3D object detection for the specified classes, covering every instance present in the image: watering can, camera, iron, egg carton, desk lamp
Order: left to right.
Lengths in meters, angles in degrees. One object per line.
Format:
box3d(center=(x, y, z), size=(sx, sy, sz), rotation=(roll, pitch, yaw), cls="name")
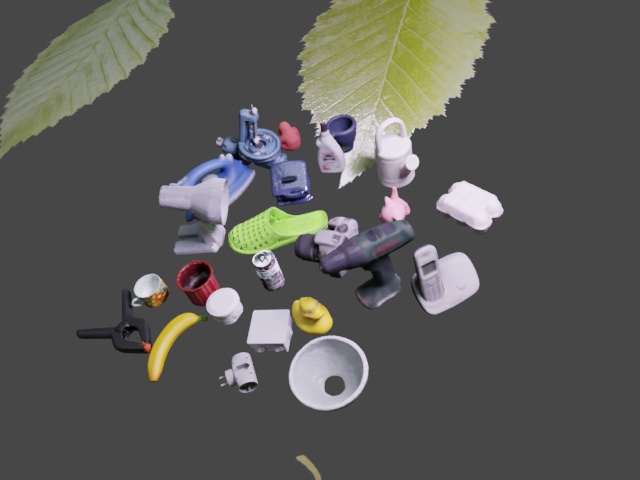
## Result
box3d(center=(-0.313, -0.064, 1.485), size=(0.203, 0.214, 0.118), rotation=(-6, 49, 10), cls="desk lamp")
box3d(center=(-0.304, -0.171, 1.621), size=(0.259, 0.142, 0.118), rotation=(-39, 52, -18), cls="iron")
box3d(center=(0.013, 0.005, 1.416), size=(0.136, 0.101, 0.143), rotation=(9, 53, 21), cls="camera")
box3d(center=(0.198, -0.235, 1.508), size=(0.172, 0.194, 0.101), rotation=(26, 61, 31), cls="watering can")
box3d(center=(0.369, -0.080, 1.415), size=(0.149, 0.069, 0.107), rotation=(32, 64, 34), cls="egg carton")

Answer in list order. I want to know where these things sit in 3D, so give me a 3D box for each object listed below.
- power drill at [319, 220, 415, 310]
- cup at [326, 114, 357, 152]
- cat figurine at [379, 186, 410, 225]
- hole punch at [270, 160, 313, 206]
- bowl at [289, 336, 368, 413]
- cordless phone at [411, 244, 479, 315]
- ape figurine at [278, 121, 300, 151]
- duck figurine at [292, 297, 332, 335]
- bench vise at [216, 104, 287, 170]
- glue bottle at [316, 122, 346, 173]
box3d(center=(0.112, 0.058, 1.272), size=(0.230, 0.209, 0.075), rotation=(-33, 50, -14), cls="power drill")
box3d(center=(0.060, -0.293, 1.660), size=(0.091, 0.095, 0.118), rotation=(24, 60, 30), cls="cup")
box3d(center=(0.184, -0.075, 1.428), size=(0.067, 0.118, 0.128), rotation=(0, 51, 15), cls="cat figurine")
box3d(center=(-0.080, -0.159, 1.585), size=(0.108, 0.091, 0.101), rotation=(-9, 49, 8), cls="hole punch")
box3d(center=(0.023, 0.289, 1.190), size=(0.167, 0.075, 0.167), rotation=(-7, 49, 9), cls="bowl")
box3d(center=(0.267, 0.065, 1.241), size=(0.148, 0.185, 0.094), rotation=(-29, 49, -10), cls="cordless phone")
box3d(center=(-0.099, -0.319, 1.726), size=(0.078, 0.092, 0.076), rotation=(-28, 49, -9), cls="ape figurine")
box3d(center=(-0.025, 0.161, 1.303), size=(0.104, 0.086, 0.078), rotation=(29, 63, 33), cls="duck figurine")
box3d(center=(-0.213, -0.284, 1.640), size=(0.207, 0.220, 0.121), rotation=(-7, 49, 9), cls="bench vise")
box3d(center=(0.022, -0.258, 1.588), size=(0.078, 0.173, 0.037), rotation=(-4, 50, 12), cls="glue bottle")
